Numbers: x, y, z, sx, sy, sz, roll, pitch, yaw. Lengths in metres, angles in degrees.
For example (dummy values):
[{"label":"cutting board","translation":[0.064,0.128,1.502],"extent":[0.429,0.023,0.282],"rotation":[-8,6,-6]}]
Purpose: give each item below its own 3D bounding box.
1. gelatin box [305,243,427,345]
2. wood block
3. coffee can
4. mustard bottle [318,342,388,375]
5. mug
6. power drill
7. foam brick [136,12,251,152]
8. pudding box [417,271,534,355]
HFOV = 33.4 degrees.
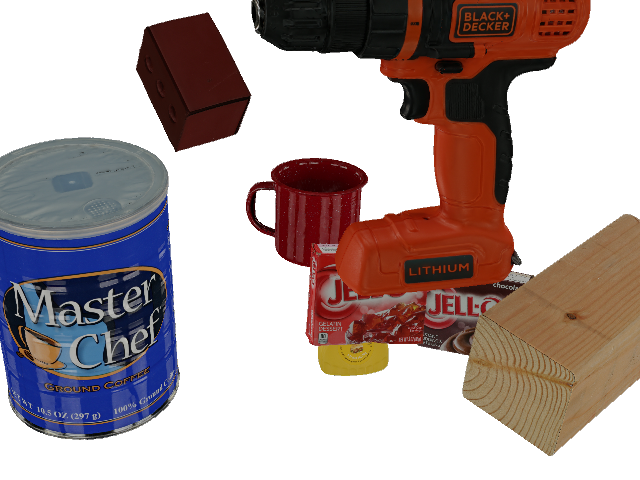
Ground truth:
[{"label":"gelatin box","translation":[0.035,0.041,0.807],"extent":[0.089,0.073,0.030],"rotation":[0,15,-11]},{"label":"wood block","translation":[0.219,0.069,0.865],"extent":[0.205,0.090,0.091],"rotation":[-28,48,-36]},{"label":"coffee can","translation":[-0.134,0.026,0.607],"extent":[0.103,0.140,0.103],"rotation":[1,32,-1]},{"label":"mustard bottle","translation":[0.045,0.087,1.449],"extent":[0.096,0.192,0.058],"rotation":[-3,21,-7]},{"label":"mug","translation":[-0.015,-0.027,1.036],"extent":[0.117,0.081,0.093],"rotation":[5,25,4]},{"label":"power drill","translation":[0.051,-0.062,0.592],"extent":[0.184,0.188,0.057],"rotation":[-4,30,-13]},{"label":"foam brick","translation":[-0.092,-0.114,0.766],"extent":[0.051,0.078,0.053],"rotation":[-19,-20,-25]},{"label":"pudding box","translation":[0.160,0.072,1.108],"extent":[0.113,0.090,0.039],"rotation":[8,21,15]}]
